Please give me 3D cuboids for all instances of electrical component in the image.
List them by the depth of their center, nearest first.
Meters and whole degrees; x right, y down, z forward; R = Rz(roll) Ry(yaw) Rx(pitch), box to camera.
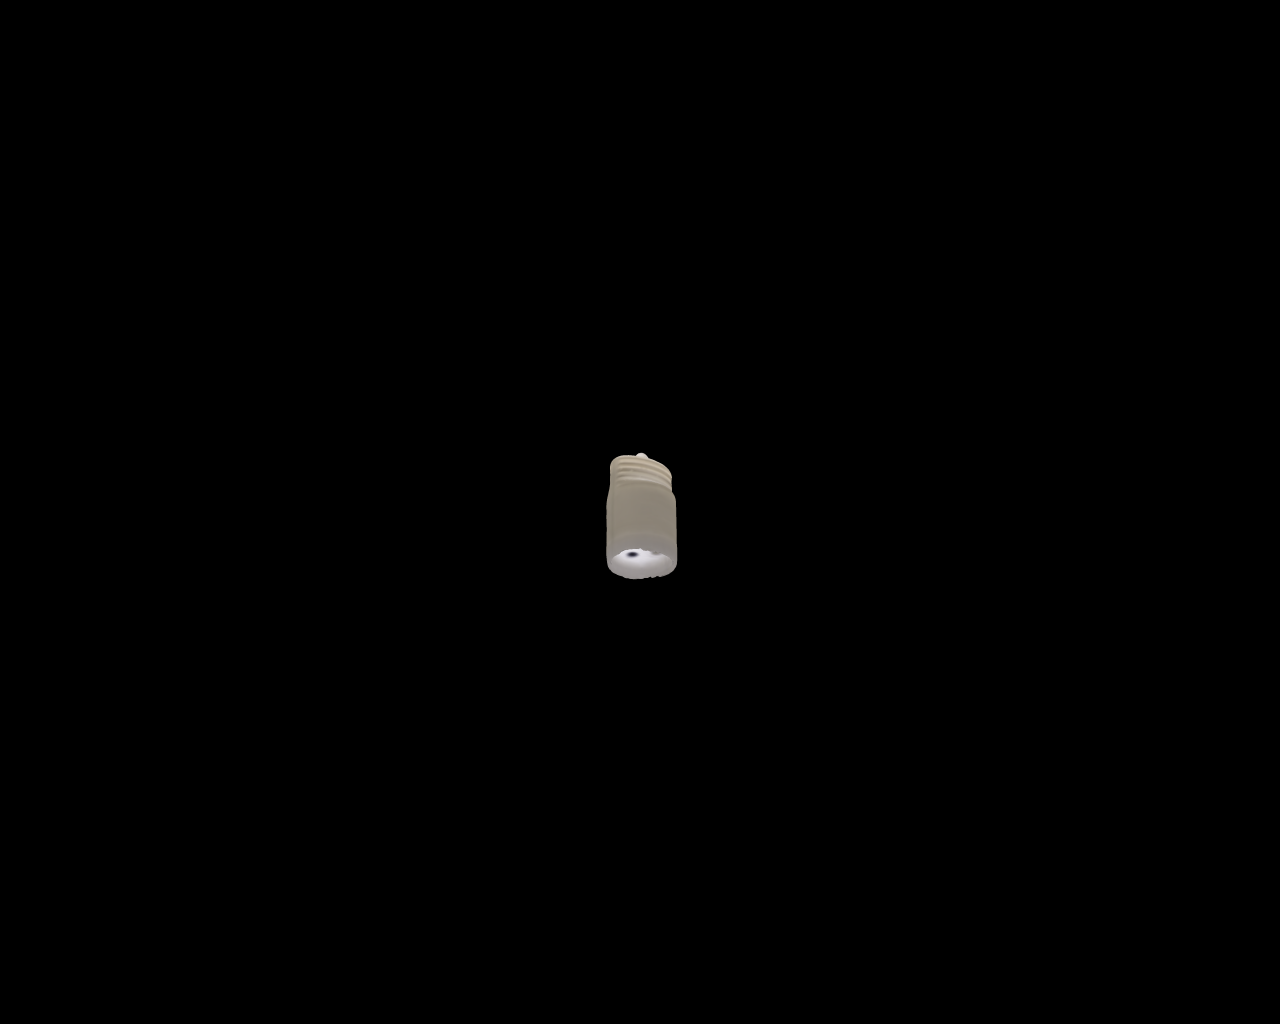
[{"bbox_3d":[0.001,-0.003,0.650,0.043,0.081,0.043,0,-29,0],"label":"electrical component"}]
